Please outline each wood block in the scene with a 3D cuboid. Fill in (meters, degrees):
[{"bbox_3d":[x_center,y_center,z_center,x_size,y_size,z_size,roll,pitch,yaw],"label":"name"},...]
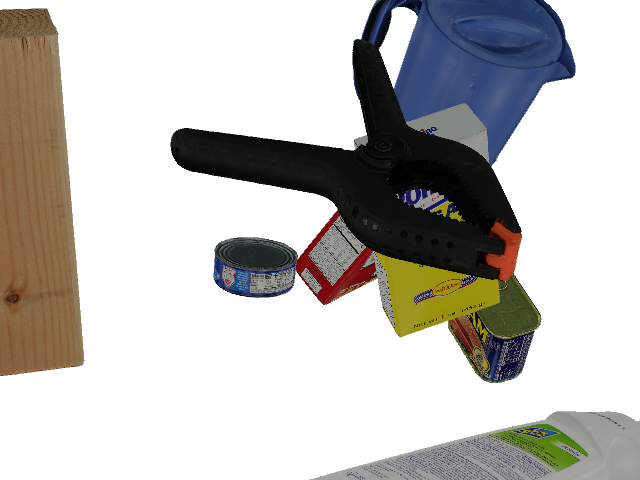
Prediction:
[{"bbox_3d":[-0.200,-0.029,0.648,0.090,0.206,0.090,-6,23,-16],"label":"wood block"}]

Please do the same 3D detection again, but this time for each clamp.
[{"bbox_3d":[0.024,-0.040,0.623,0.164,0.036,0.210,-27,51,-25],"label":"clamp"}]

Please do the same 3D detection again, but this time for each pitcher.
[{"bbox_3d":[0.115,-0.127,1.013,0.144,0.149,0.243,-12,-35,-28],"label":"pitcher"}]

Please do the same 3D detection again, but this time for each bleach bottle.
[{"bbox_3d":[0.113,0.146,0.603,0.250,0.068,0.103,-10,21,-31],"label":"bleach bottle"}]

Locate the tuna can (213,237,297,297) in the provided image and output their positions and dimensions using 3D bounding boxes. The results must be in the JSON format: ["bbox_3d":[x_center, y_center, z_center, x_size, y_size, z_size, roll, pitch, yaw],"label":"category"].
[{"bbox_3d":[-0.067,0.027,1.101,0.086,0.034,0.086,5,21,-2],"label":"tuna can"}]

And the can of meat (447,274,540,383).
[{"bbox_3d":[0.171,0.081,1.071,0.057,0.102,0.084,-15,-40,-16],"label":"can of meat"}]

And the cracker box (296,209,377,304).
[{"bbox_3d":[0.084,-0.033,1.248,0.163,0.072,0.214,-22,-23,-50],"label":"cracker box"}]

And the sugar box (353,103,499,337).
[{"bbox_3d":[0.086,-0.011,0.825,0.093,0.176,0.048,-19,43,-7],"label":"sugar box"}]
